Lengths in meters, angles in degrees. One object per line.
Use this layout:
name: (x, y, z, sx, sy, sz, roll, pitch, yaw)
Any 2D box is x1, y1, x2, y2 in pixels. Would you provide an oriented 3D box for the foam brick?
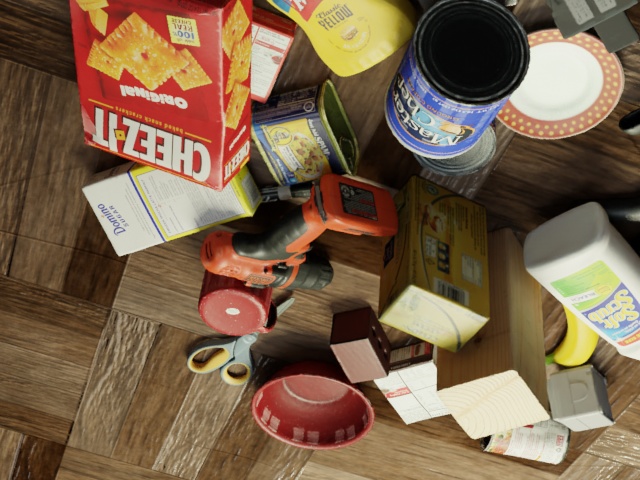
foam brick: (0.051, 0.131, 1.313, 0.051, 0.053, 0.078, -12, 131, 19)

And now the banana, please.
banana: (0.294, 0.092, 1.251, 0.069, 0.037, 0.198, -1, 133, 8)

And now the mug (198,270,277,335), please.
mug: (-0.090, 0.064, 1.248, 0.093, 0.081, 0.117, -21, 127, 26)

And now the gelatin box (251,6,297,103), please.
gelatin box: (-0.071, -0.185, 1.041, 0.073, 0.030, 0.089, 20, 132, -10)

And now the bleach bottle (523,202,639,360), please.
bleach bottle: (0.332, 0.064, 1.166, 0.103, 0.068, 0.250, -28, 127, 35)

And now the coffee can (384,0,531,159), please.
coffee can: (0.120, -0.144, 0.964, 0.102, 0.103, 0.140, 12, 165, -3)

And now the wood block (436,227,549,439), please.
wood block: (0.185, 0.097, 1.154, 0.091, 0.206, 0.090, -21, 128, 26)

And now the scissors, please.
scissors: (-0.083, 0.135, 1.362, 0.202, 0.016, 0.096, -26, 127, 29)

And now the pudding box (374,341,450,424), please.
pudding box: (0.128, 0.183, 1.363, 0.090, 0.039, 0.113, -18, 131, 22)

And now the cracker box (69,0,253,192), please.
cracker box: (-0.150, -0.165, 1.012, 0.164, 0.072, 0.214, 20, 136, 15)

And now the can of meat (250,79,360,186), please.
can of meat: (-0.016, -0.106, 1.091, 0.084, 0.057, 0.102, -10, 131, 20)

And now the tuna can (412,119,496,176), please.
tuna can: (0.136, -0.108, 1.083, 0.086, 0.033, 0.086, 4, 134, 4)

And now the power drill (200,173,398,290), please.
power drill: (-0.008, 0.001, 1.149, 0.184, 0.057, 0.188, 11, 148, -44)

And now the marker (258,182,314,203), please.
marker: (-0.062, -0.050, 1.177, 0.121, 0.020, 0.020, -6, 133, 14)

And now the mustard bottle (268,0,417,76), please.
mustard bottle: (-0.004, -0.238, 0.961, 0.096, 0.058, 0.191, -25, 125, 34)

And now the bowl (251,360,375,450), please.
bowl: (-0.007, 0.206, 1.392, 0.162, 0.055, 0.162, 4, 134, 4)

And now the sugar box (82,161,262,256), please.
sugar box: (-0.161, -0.051, 1.162, 0.176, 0.048, 0.093, -14, 113, 24)

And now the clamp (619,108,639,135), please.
clamp: (0.388, -0.172, 0.983, 0.210, 0.036, 0.164, -3, 132, 8)

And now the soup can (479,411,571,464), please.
soup can: (0.266, 0.249, 1.387, 0.102, 0.068, 0.069, 11, 134, -4)

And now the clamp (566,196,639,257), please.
clamp: (0.350, -0.030, 1.125, 0.120, 0.039, 0.172, 31, 133, -27)
